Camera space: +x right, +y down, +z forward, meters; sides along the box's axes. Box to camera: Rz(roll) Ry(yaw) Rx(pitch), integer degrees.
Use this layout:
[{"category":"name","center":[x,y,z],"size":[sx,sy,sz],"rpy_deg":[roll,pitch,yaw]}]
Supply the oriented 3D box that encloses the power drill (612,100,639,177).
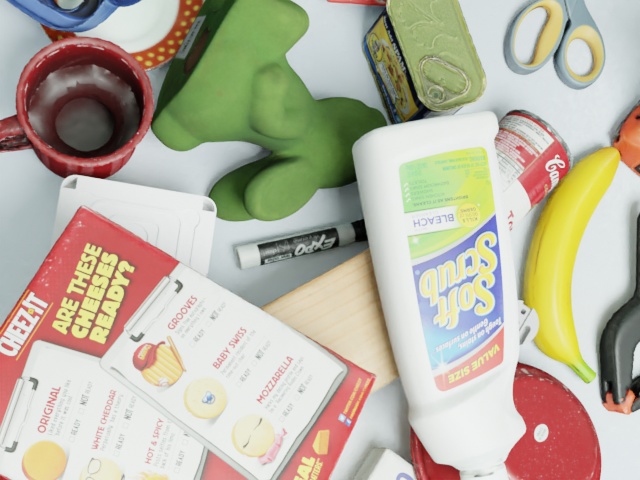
[{"category":"power drill","center":[0.325,-0.074,0.822],"size":[0.184,0.188,0.057],"rpy_deg":[42,73,-1]}]

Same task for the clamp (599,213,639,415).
[{"category":"clamp","center":[0.271,0.058,0.862],"size":[0.120,0.039,0.171],"rpy_deg":[41,74,-2]}]

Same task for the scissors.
[{"category":"scissors","center":[0.229,-0.213,0.914],"size":[0.096,0.016,0.201],"rpy_deg":[37,74,-6]}]

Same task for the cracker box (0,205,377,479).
[{"category":"cracker box","center":[-0.096,0.106,0.650],"size":[0.213,0.072,0.164],"rpy_deg":[30,65,-6]}]

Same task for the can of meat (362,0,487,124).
[{"category":"can of meat","center":[0.078,-0.138,0.831],"size":[0.057,0.084,0.102],"rpy_deg":[-18,84,-16]}]

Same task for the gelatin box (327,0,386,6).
[{"category":"gelatin box","center":[0.051,-0.225,0.850],"size":[0.089,0.030,0.073],"rpy_deg":[2,115,-12]}]

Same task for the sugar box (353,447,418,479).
[{"category":"sugar box","center":[0.090,0.240,0.786],"size":[0.176,0.048,0.093],"rpy_deg":[36,74,-6]}]

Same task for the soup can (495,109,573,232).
[{"category":"soup can","center":[0.139,-0.045,0.836],"size":[0.102,0.069,0.068],"rpy_deg":[-44,92,-16]}]

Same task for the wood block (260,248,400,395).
[{"category":"wood block","center":[0.021,0.065,0.778],"size":[0.206,0.091,0.090],"rpy_deg":[-28,87,-16]}]

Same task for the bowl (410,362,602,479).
[{"category":"bowl","center":[0.150,0.152,0.785],"size":[0.162,0.055,0.162],"rpy_deg":[11,60,-19]}]

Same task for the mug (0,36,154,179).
[{"category":"mug","center":[-0.180,-0.085,0.763],"size":[0.117,0.082,0.093],"rpy_deg":[-20,85,-15]}]

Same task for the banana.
[{"category":"banana","center":[0.199,0.012,0.859],"size":[0.069,0.037,0.198],"rpy_deg":[17,78,-29]}]

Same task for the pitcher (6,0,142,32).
[{"category":"pitcher","center":[-0.209,-0.272,0.759],"size":[0.243,0.145,0.149],"rpy_deg":[32,56,7]}]

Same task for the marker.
[{"category":"marker","center":[-0.005,0.001,0.820],"size":[0.121,0.020,0.020],"rpy_deg":[-13,83,-14]}]

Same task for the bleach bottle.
[{"category":"bleach bottle","center":[0.094,0.045,0.719],"size":[0.102,0.068,0.251],"rpy_deg":[-10,84,-15]}]
